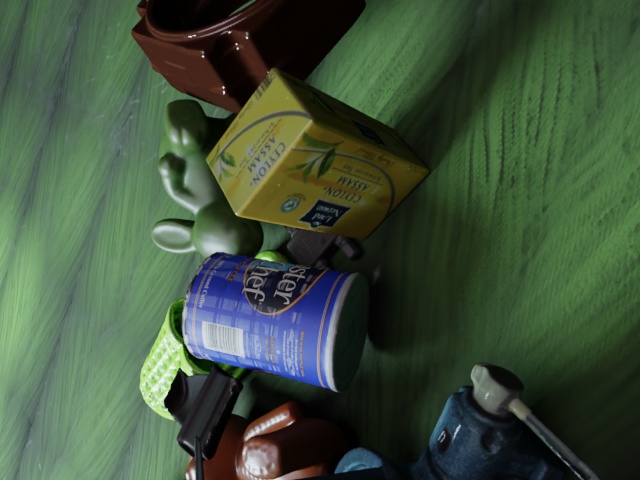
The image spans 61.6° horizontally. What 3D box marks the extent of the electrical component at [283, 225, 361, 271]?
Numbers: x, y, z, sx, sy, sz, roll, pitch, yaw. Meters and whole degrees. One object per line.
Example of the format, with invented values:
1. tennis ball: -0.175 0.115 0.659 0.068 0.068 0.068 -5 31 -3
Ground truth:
1. electrical component: -0.001 -0.002 0.544 0.063 0.021 0.094 -52 56 21

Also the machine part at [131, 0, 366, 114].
1. machine part: -0.075 -0.236 0.540 0.201 0.087 0.201 29 73 38

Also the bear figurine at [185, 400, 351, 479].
1. bear figurine: -0.071 0.213 0.508 0.196 0.132 0.120 -6 90 32

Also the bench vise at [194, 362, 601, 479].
1. bench vise: 0.039 0.177 0.354 0.129 0.240 0.223 -112 37 -48

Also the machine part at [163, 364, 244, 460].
1. machine part: -0.114 0.157 0.507 0.139 0.039 0.084 -11 57 62

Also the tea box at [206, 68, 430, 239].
1. tea box: 0.004 -0.062 0.452 0.098 0.169 0.068 -49 58 25

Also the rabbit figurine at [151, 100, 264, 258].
1. rabbit figurine: -0.123 -0.042 0.582 0.159 0.121 0.170 -40 59 36
